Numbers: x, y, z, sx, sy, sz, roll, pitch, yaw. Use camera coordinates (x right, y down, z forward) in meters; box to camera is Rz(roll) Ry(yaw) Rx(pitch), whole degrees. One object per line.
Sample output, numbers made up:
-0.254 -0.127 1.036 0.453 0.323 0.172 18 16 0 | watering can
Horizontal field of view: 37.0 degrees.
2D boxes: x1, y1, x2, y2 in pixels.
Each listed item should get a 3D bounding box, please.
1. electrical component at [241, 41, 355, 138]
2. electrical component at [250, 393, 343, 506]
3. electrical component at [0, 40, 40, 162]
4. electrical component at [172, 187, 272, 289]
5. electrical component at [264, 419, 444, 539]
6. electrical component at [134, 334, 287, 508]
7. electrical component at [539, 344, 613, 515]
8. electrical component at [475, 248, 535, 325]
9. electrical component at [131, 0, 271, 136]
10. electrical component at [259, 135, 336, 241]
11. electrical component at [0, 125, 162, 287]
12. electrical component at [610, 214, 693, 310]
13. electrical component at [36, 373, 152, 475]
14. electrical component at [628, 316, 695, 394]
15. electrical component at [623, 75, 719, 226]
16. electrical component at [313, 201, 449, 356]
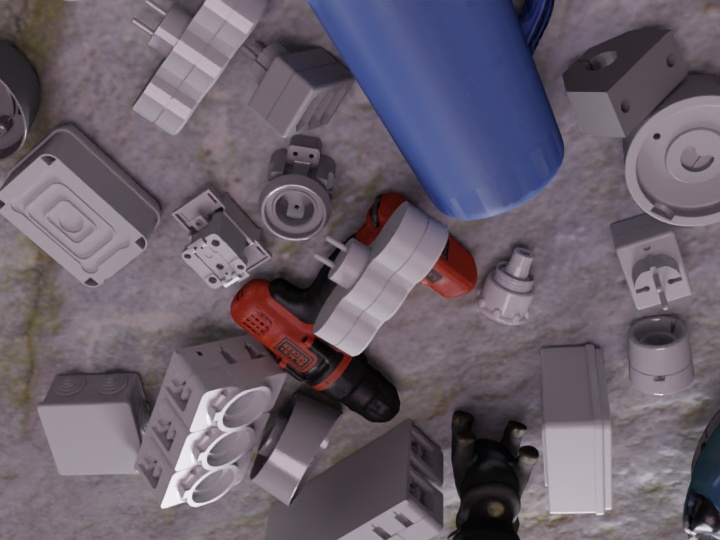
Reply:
-0.056 -0.145 0.803 0.077 0.066 0.047 42 121 11 | electrical component
-0.057 0.164 0.987 0.064 0.099 0.099 30 121 -8 | electrical component
-0.297 -0.131 0.825 0.099 0.064 0.099 2 124 3 | electrical component
-0.115 -0.023 0.885 0.042 0.063 0.081 -32 116 21 | electrical component
-0.006 0.238 1.025 0.186 0.105 0.060 -36 114 24 | electrical component
-0.134 0.139 0.969 0.089 0.061 0.150 -10 136 -41 | electrical component
0.188 0.139 0.943 0.056 0.108 0.108 -3 123 10 | electrical component
0.127 0.012 0.902 0.048 0.048 0.062 16 116 -6 | electrical component
-0.133 -0.171 0.793 0.074 0.052 0.138 33 120 -17 | electrical component
-0.050 -0.060 0.858 0.058 0.057 0.078 9 124 -2 | electrical component
-0.228 -0.053 0.877 0.078 0.057 0.113 -35 115 24 | electrical component
0.238 0.002 0.866 0.047 0.076 0.065 -18 120 16 | electrical component
-0.246 0.144 1.014 0.100 0.048 0.099 -2 123 6 | electrical component
0.258 0.072 0.926 0.055 0.055 0.047 -8 119 9 | electrical component
0.250 -0.094 0.810 0.108 0.060 0.108 2 124 3 | electrical component
0.000 0.000 0.830 0.074 0.052 0.138 31 122 -11 | electrical component
